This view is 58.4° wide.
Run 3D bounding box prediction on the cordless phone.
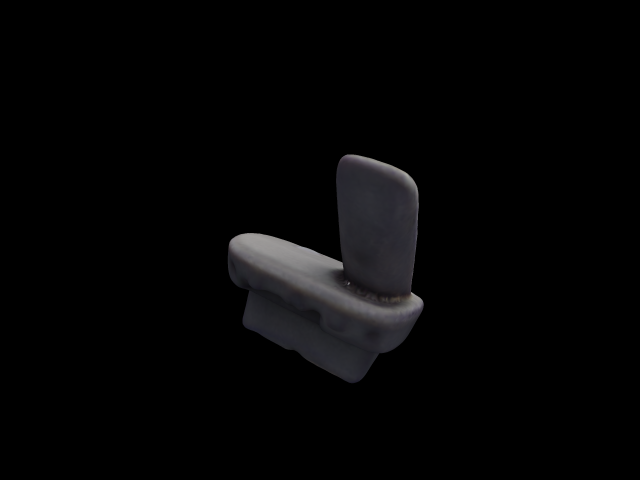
[{"bbox_3d":[0.004,0.001,0.400,0.147,0.185,0.094,20,50,18],"label":"cordless phone"}]
